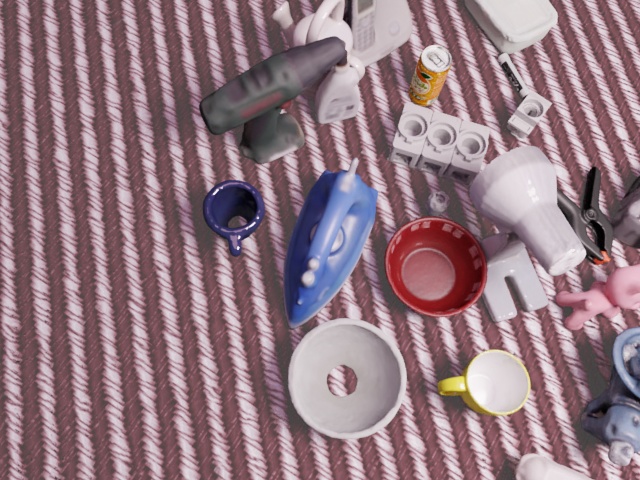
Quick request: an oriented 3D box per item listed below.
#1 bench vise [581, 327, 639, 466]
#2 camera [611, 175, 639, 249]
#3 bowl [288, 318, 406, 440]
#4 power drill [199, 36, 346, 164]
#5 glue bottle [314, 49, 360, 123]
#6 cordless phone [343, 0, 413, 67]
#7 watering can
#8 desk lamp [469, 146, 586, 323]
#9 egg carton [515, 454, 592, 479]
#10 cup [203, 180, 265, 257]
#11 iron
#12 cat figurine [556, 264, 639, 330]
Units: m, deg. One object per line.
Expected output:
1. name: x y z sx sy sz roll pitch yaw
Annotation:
1. bench vise: 0.463 0.208 0.779 0.121 0.220 0.207 12 71 0
2. camera: 0.577 -0.047 0.937 0.136 0.101 0.143 35 73 8
3. bowl: 0.037 0.201 0.828 0.167 0.075 0.167 1 71 -3
4. power drill: -0.070 -0.209 0.890 0.230 0.208 0.075 -27 75 -12
5. glue bottle: 0.032 -0.252 0.930 0.078 0.173 0.037 -14 72 -8
6. cordless phone: 0.098 -0.397 0.978 0.148 0.185 0.094 -37 77 -15
7. watering can: -0.003 -0.325 0.942 0.173 0.194 0.101 14 71 1
8. desk lamp: 0.296 -0.006 0.843 0.118 0.213 0.203 -18 73 -9
9. egg carton: 0.334 0.371 0.794 0.150 0.069 0.107 22 71 4
10. cup: -0.128 -0.022 0.882 0.091 0.095 0.118 -5 71 -5
11. iron: 0.008 0.003 0.858 0.118 0.141 0.258 20 71 3
12. cat figurine: 0.445 0.083 0.874 0.128 0.118 0.067 -18 73 -10
